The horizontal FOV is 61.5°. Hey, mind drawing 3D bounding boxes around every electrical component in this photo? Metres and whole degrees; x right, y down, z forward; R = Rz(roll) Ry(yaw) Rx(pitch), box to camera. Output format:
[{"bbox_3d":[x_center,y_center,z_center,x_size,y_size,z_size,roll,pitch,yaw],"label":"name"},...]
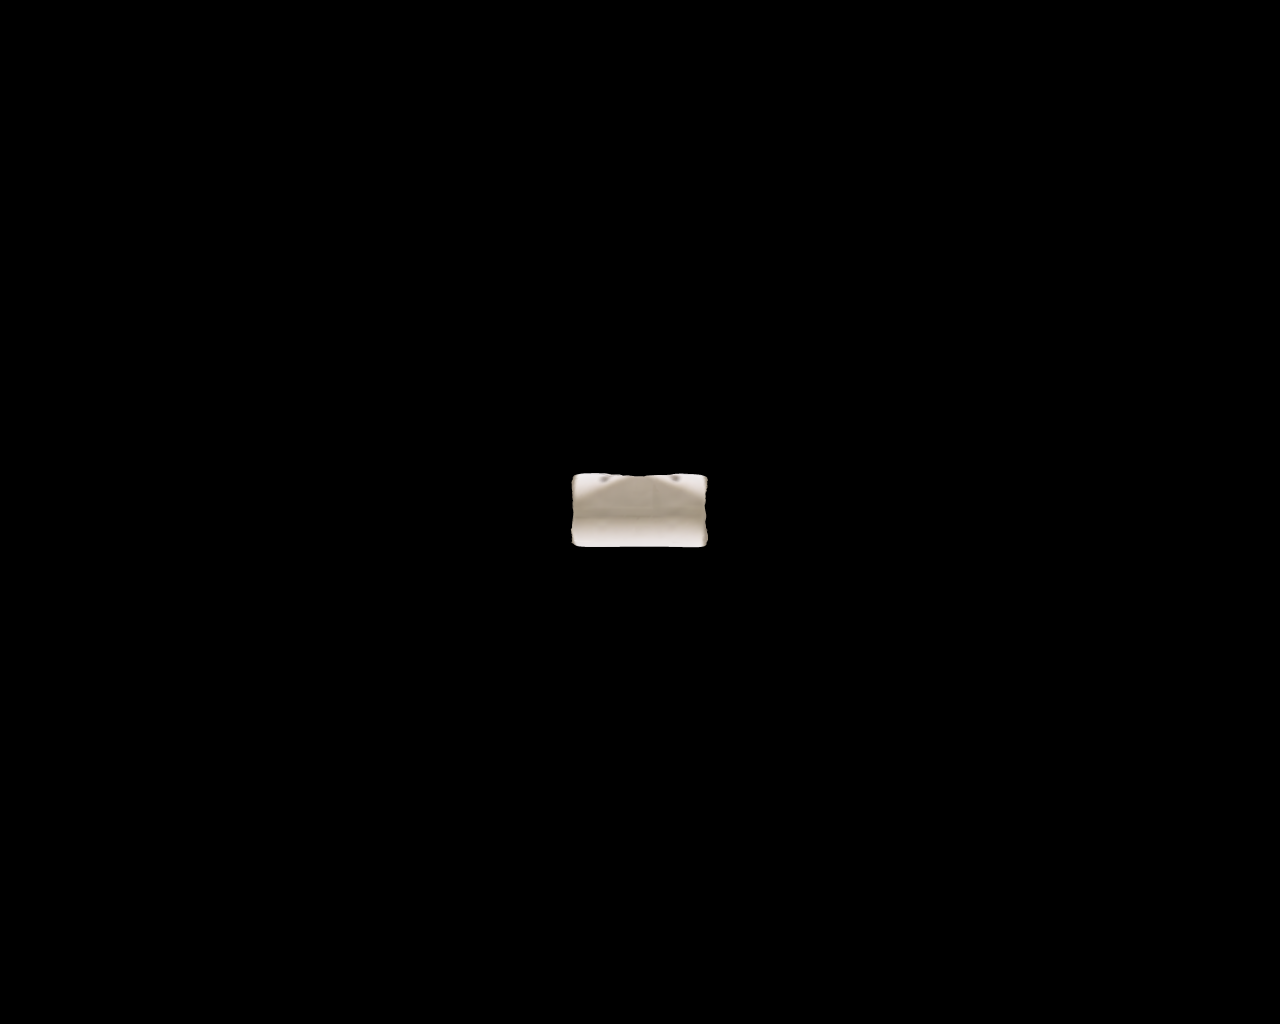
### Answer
[{"bbox_3d":[0.001,-0.003,0.650,0.077,0.044,0.079,0,4,2],"label":"electrical component"}]
